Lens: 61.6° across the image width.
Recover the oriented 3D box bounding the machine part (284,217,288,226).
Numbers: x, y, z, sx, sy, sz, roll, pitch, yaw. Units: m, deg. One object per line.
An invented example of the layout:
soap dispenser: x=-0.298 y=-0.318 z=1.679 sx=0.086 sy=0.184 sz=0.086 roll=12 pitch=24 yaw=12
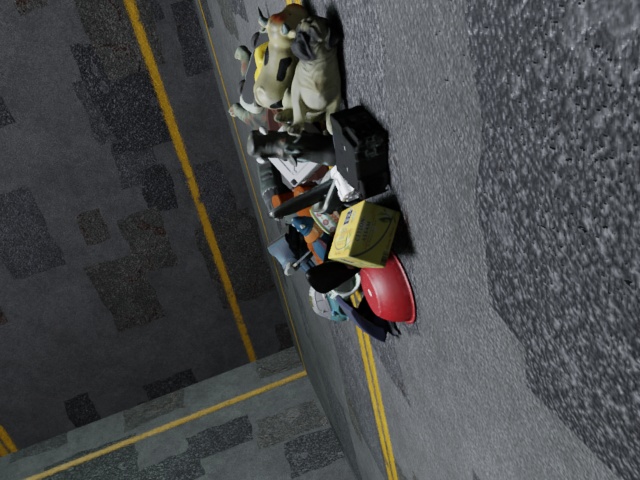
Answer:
machine part: x=-0.062 y=-0.038 z=1.662 sx=0.039 sy=0.084 sz=0.138 roll=9 pitch=131 yaw=58

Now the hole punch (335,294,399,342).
hole punch: x=0.098 y=0.156 z=1.135 sx=0.115 sy=0.092 sz=0.142 roll=70 pitch=166 yaw=-15

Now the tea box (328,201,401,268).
tea box: x=0.072 y=-0.005 z=0.926 sx=0.169 sy=0.068 sz=0.098 roll=153 pitch=134 yaw=-80

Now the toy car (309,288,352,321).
toy car: x=0.022 y=0.158 z=1.481 sx=0.109 sy=0.103 sz=0.161 roll=-170 pitch=59 yaw=-77

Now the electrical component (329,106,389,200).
electrical component: x=0.060 y=-0.148 z=0.874 sx=0.134 sy=0.058 sz=0.114 roll=-122 pitch=19 yaw=-49

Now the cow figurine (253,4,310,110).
cow figurine: x=-0.072 y=-0.339 z=1.000 sx=0.086 sy=0.127 sz=0.194 roll=29 pitch=112 yaw=20

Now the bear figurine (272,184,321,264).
bear figurine: x=-0.017 y=-0.030 z=1.282 sx=0.120 sy=0.132 sz=0.195 roll=-11 pitch=91 yaw=45

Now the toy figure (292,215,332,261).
toy figure: x=-0.004 y=-0.003 z=1.211 sx=0.064 sy=0.058 sz=0.154 roll=-16 pitch=123 yaw=46

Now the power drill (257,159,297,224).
power drill: x=-0.111 y=-0.118 z=1.526 sx=0.207 sy=0.086 sz=0.232 roll=37 pitch=-148 yaw=-58

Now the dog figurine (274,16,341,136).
dog figurine: x=-0.013 y=-0.294 z=0.937 sx=0.172 sy=0.121 sz=0.190 roll=-130 pitch=37 yaw=-55

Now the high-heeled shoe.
high-heeled shoe: x=0.020 y=0.028 z=1.083 sx=0.248 sy=0.086 sz=0.145 roll=13 pitch=-139 yaw=-59

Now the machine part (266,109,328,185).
machine part: x=-0.057 y=-0.233 z=1.246 sx=0.201 sy=0.087 sz=0.200 roll=-149 pitch=42 yaw=-72

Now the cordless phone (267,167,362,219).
cordless phone: x=-0.021 y=-0.078 z=1.062 sx=0.147 sy=0.184 sz=0.088 roll=-167 pitch=54 yaw=-77

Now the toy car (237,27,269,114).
toy car: x=-0.137 y=-0.395 z=1.253 sx=0.074 sy=0.056 sz=0.201 roll=37 pitch=121 yaw=23

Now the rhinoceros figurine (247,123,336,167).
rhinoceros figurine: x=-0.041 y=-0.169 z=0.994 sx=0.112 sy=0.190 sz=0.073 roll=-122 pitch=39 yaw=-60

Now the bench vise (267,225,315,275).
bench vise: x=-0.046 y=0.062 z=1.556 sx=0.240 sy=0.129 sz=0.224 roll=49 pitch=-173 yaw=-26

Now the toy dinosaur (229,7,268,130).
toy dinosaur: x=-0.139 y=-0.363 z=1.381 sx=0.192 sy=0.131 sz=0.404 roll=50 pitch=155 yaw=23

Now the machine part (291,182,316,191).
machine part: x=-0.020 y=-0.070 z=1.423 sx=0.179 sy=0.056 sz=0.179 roll=160 pitch=89 yaw=-79
